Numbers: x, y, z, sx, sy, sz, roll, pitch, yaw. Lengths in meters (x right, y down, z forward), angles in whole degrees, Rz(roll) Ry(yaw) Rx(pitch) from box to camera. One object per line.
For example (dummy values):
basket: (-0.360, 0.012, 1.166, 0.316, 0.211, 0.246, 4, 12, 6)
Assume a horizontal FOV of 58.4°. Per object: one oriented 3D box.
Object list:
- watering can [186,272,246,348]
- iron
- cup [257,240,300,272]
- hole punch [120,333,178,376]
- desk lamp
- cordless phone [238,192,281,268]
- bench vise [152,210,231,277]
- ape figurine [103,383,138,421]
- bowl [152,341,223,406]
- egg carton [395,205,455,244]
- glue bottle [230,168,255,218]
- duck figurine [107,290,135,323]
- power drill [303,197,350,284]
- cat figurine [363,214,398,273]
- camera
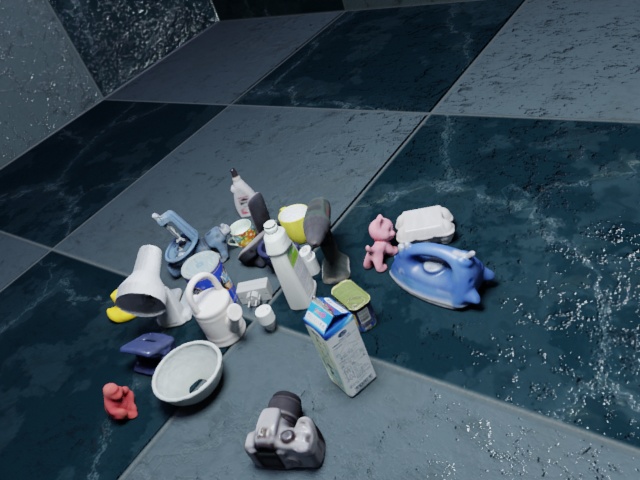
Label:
watering can: (-0.251, 0.160, 1.372, 0.172, 0.194, 0.101, -3, 40, 22)
iron: (0.254, 0.057, 1.304, 0.257, 0.142, 0.119, 12, 48, 36)
cup: (-0.098, 0.044, 1.528, 0.117, 0.095, 0.092, -4, 40, 22)
hole punch: (-0.417, 0.266, 1.405, 0.108, 0.091, 0.101, 2, 42, 27)
desk lamp: (-0.418, 0.131, 1.471, 0.117, 0.214, 0.203, -11, 38, 13)
cordless phone: (-0.182, -0.030, 1.586, 0.093, 0.185, 0.148, 13, 48, 37)
bench vise: (-0.368, -0.016, 1.628, 0.208, 0.220, 0.121, -34, 39, -17)
ape figurine: (-0.461, 0.363, 1.303, 0.076, 0.092, 0.078, -4, 40, 22)
bowl: (-0.288, 0.314, 1.297, 0.167, 0.075, 0.167, -13, 37, 10)
egg carton: (0.269, -0.032, 1.469, 0.150, 0.069, 0.107, -11, 38, 13)
glue bottle: (-0.241, -0.149, 1.773, 0.078, 0.173, 0.037, -16, 37, 6)
duck figurine: (-0.547, 0.174, 1.587, 0.104, 0.086, 0.077, -26, 37, -7)
power drill: (0.013, 0.005, 1.429, 0.075, 0.209, 0.229, -14, 37, 9)
cat figurine: (0.149, -0.002, 1.449, 0.067, 0.118, 0.128, 9, 46, 34)
camera: (-0.066, 0.360, 1.111, 0.143, 0.101, 0.137, -7, 39, 18)
